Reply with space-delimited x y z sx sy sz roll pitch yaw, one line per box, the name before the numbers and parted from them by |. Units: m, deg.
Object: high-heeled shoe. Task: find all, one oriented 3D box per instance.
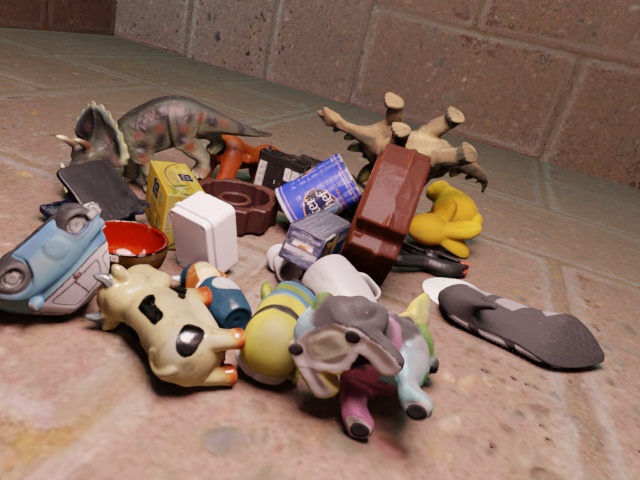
high-heeled shoe | 0.306 0.138 0.844 0.249 0.086 0.145 28 -12 -12

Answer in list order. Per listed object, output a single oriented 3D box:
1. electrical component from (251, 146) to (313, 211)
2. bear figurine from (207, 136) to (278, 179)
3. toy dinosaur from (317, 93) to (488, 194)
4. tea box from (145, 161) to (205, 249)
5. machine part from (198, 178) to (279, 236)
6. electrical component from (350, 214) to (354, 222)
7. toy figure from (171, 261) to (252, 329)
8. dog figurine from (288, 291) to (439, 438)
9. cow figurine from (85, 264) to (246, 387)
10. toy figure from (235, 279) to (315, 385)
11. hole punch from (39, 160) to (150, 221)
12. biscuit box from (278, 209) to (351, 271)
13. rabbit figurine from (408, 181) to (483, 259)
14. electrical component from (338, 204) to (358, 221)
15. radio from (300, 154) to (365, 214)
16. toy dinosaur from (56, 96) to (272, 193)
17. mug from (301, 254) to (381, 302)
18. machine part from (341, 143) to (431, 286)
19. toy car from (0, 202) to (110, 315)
electrical component | -0.072 -0.122 1.134 0.134 0.114 0.058 25 27 12
bear figurine | -0.169 -0.169 1.229 0.120 0.132 0.195 31 10 33
toy dinosaur | 0.190 -0.161 1.011 0.471 0.105 0.198 13 -24 -29
tea box | -0.248 -0.062 0.911 0.068 0.098 0.170 2 23 -27
machine part | -0.165 -0.065 1.022 0.179 0.056 0.179 11 23 -5
electrical component | 0.089 -0.021 1.077 0.075 0.047 0.119 13 22 -6
toy figure | -0.144 0.068 0.721 0.155 0.058 0.064 36 -8 45
dog figurine | 0.069 0.111 0.627 0.191 0.108 0.219 52 25 -7
cow figurine | -0.183 0.091 0.611 0.127 0.085 0.195 4 24 -40
toy figure | -0.048 0.099 0.656 0.082 0.089 0.180 9 24 10
hole punch | -0.364 -0.053 0.859 0.116 0.092 0.142 49 26 4
biscuit box | -0.002 -0.003 0.875 0.063 0.059 0.202 26 14 10
rabbit figurine | 0.260 -0.028 1.146 0.173 0.121 0.162 -20 51 -42
electrical component | 0.037 -0.046 1.070 0.021 0.094 0.063 56 14 -18
radio | 0.030 -0.118 1.217 0.131 0.073 0.230 14 18 -29
toy dinosaur | -0.297 -0.205 1.023 0.405 0.192 0.131 -27 50 -16
mug | 0.042 0.084 0.774 0.109 0.080 0.107 -1 37 -38
machine part | 0.103 -0.041 0.889 0.087 0.201 0.201 22 -22 5
toy car | -0.307 0.032 0.633 0.161 0.102 0.109 -45 24 -17
